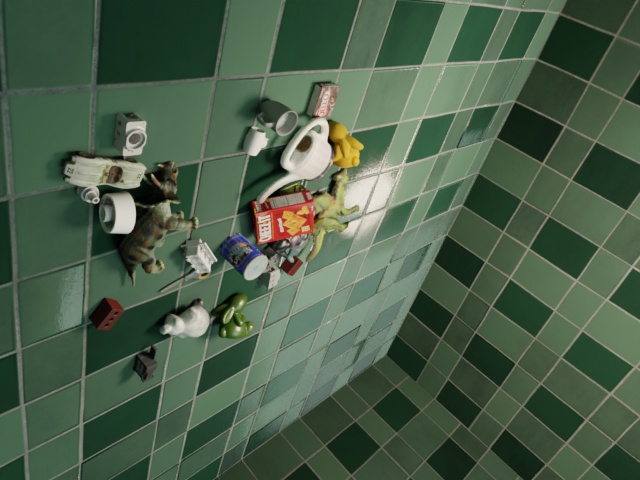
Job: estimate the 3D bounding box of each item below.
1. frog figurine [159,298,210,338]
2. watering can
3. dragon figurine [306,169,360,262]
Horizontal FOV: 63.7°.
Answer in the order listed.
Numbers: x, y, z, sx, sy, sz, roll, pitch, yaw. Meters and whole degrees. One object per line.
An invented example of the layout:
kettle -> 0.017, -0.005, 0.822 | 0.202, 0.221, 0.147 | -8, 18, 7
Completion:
frog figurine -> -0.466, 0.291, 1.785 | 0.135, 0.123, 0.161 | -44, 170, 31
watering can -> -0.071, -0.253, 1.736 | 0.346, 0.105, 0.223 | -55, 153, 6
dragon figurine -> 0.006, -0.105, 2.077 | 0.240, 0.124, 0.410 | 33, 94, -45
